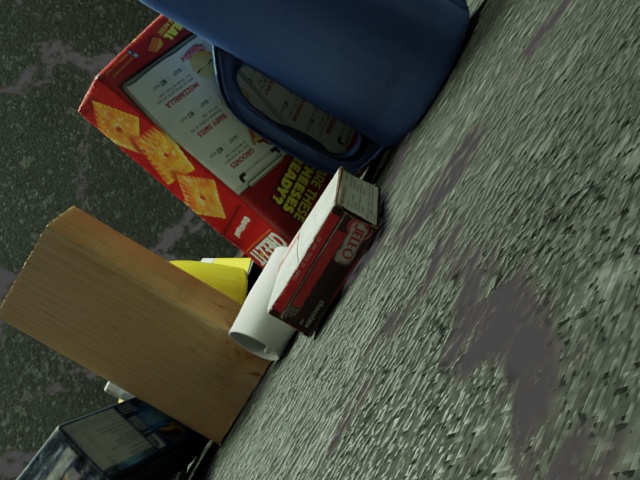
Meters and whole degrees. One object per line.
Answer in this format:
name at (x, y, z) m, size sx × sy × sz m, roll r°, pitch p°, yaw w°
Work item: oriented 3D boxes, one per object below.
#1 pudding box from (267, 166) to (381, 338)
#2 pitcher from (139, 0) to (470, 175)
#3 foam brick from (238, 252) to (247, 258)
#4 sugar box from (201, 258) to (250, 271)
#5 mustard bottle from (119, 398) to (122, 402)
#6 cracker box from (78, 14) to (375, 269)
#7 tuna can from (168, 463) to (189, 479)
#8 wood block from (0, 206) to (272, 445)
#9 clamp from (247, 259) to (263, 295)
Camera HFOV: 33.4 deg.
pudding box at (0.005, 0.005, 0.736) m, size 0.090 × 0.039 × 0.113 m, roll -57°, pitch 8°, yaw 16°
pitcher at (-0.021, -0.171, 0.830) m, size 0.145 × 0.242 × 0.149 m, roll -49°, pitch 18°, yaw 55°
foam brick at (-0.059, 0.013, 1.227) m, size 0.053 × 0.051 × 0.078 m, roll -62°, pitch 6°, yaw -20°
sugar box at (-0.107, 0.067, 1.168) m, size 0.093 × 0.048 × 0.176 m, roll -61°, pitch 24°, yaw -15°
mustard bottle at (-0.185, 0.198, 1.093) m, size 0.096 × 0.058 × 0.192 m, roll -27°, pitch -46°, yaw -76°
cracker box at (-0.067, -0.100, 0.899) m, size 0.164 × 0.213 × 0.072 m, roll -54°, pitch 8°, yaw -33°
tuna can at (-0.163, 0.200, 0.977) m, size 0.086 × 0.086 × 0.034 m, roll -59°, pitch 7°, yaw 2°
wood block at (-0.145, 0.067, 0.883) m, size 0.091 × 0.206 × 0.090 m, roll -58°, pitch 5°, yaw 11°
clamp at (-0.051, 0.013, 1.045) m, size 0.165 × 0.036 × 0.210 m, roll 124°, pitch 160°, yaw -49°
